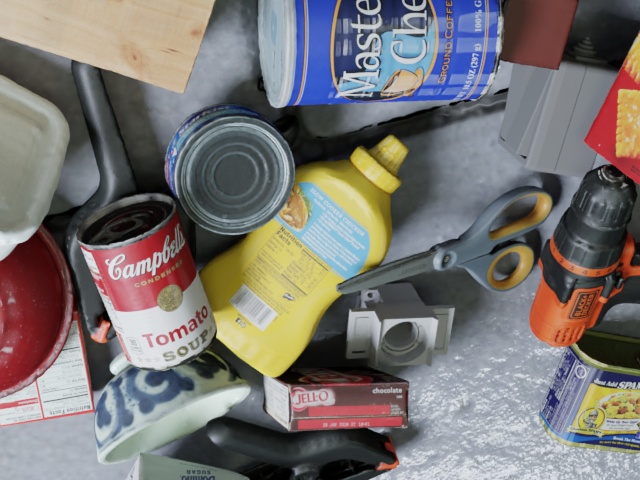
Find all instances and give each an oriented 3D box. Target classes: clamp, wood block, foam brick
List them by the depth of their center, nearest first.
[{"bbox_3d":[-0.170,-0.171,0.646,0.205,0.091,0.090,16,109,-18],"label":"wood block"},{"bbox_3d":[0.133,-0.154,0.730,0.053,0.078,0.051,7,113,-14],"label":"foam brick"},{"bbox_3d":[-0.130,-0.028,0.749,0.164,0.036,0.210,25,104,-23],"label":"clamp"},{"bbox_3d":[-0.024,0.185,0.865,0.171,0.039,0.120,7,138,-21],"label":"clamp"}]

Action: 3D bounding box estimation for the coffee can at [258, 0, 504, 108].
[{"bbox_3d":[0.036,-0.141,0.700,0.140,0.103,0.103,-3,114,-12],"label":"coffee can"}]

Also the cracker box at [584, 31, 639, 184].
[{"bbox_3d":[0.297,-0.137,0.720,0.163,0.072,0.214,0,125,-37],"label":"cracker box"}]

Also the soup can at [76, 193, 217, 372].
[{"bbox_3d":[-0.115,0.029,0.719,0.068,0.068,0.102,-18,118,-4],"label":"soup can"}]

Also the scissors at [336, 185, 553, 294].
[{"bbox_3d":[0.099,0.024,0.800,0.201,0.016,0.096,-29,130,-22],"label":"scissors"}]

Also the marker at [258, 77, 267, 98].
[{"bbox_3d":[0.016,-0.109,0.756,0.121,0.020,0.020,-1,114,-13],"label":"marker"}]

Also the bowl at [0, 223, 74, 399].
[{"bbox_3d":[-0.252,0.045,0.722,0.162,0.055,0.162,0,103,0],"label":"bowl"}]

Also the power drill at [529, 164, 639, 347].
[{"bbox_3d":[0.262,0.006,0.816,0.187,0.057,0.184,-5,141,-10],"label":"power drill"}]

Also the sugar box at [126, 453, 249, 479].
[{"bbox_3d":[-0.129,0.242,0.842,0.093,0.048,0.176,17,124,-21],"label":"sugar box"}]

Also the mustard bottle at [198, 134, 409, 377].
[{"bbox_3d":[-0.005,0.001,0.775,0.096,0.058,0.192,42,100,3],"label":"mustard bottle"}]

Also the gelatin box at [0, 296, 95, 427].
[{"bbox_3d":[-0.209,0.091,0.790,0.073,0.030,0.089,-9,114,-10],"label":"gelatin box"}]

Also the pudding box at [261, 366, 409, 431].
[{"bbox_3d":[0.009,0.118,0.804,0.090,0.114,0.039,2,87,-13],"label":"pudding box"}]

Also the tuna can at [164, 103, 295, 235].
[{"bbox_3d":[-0.060,-0.047,0.723,0.086,0.034,0.086,-6,111,-15],"label":"tuna can"}]

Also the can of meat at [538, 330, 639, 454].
[{"bbox_3d":[0.243,0.128,0.894,0.102,0.057,0.084,10,113,-16],"label":"can of meat"}]
